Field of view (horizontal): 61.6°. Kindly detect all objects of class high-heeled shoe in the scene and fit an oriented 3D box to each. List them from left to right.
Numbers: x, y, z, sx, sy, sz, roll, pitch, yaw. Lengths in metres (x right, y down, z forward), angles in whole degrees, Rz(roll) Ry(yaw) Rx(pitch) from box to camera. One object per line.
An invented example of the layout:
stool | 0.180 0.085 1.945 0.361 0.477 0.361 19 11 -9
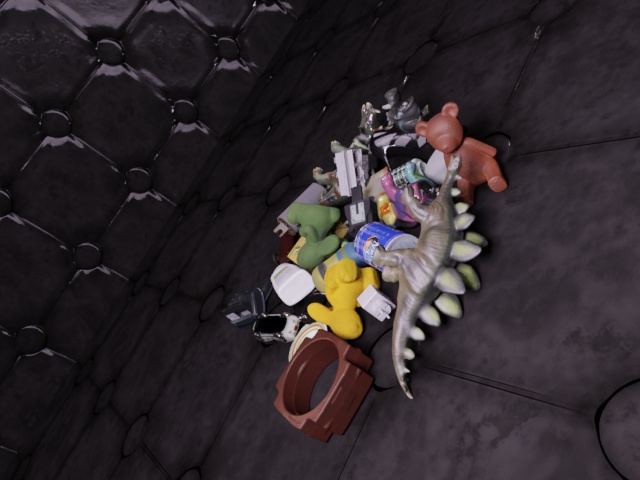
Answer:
high-heeled shoe | 0.247 -0.267 1.384 0.249 0.086 0.145 -23 54 18

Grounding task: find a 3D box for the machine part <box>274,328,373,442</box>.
machine part | 0.007 0.303 1.137 0.201 0.087 0.202 -58 29 -10

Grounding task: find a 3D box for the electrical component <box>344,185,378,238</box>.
electrical component | 0.100 -0.072 1.325 0.075 0.047 0.119 -20 58 24

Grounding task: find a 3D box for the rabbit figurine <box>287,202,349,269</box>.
rabbit figurine | -0.003 -0.004 1.418 0.159 0.121 0.170 10 90 27

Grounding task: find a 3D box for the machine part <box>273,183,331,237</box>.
machine part | -0.049 -0.096 1.664 0.243 0.079 0.079 -45 23 -21

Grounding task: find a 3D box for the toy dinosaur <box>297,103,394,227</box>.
toy dinosaur | 0.088 -0.188 1.565 0.192 0.131 0.404 26 90 50

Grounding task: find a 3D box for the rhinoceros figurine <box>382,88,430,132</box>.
rhinoceros figurine | 0.232 -0.319 1.420 0.112 0.190 0.073 3 55 37

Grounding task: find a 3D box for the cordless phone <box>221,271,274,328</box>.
cordless phone | -0.206 0.171 1.653 0.147 0.088 0.184 -26 26 42

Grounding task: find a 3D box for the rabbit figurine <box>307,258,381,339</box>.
rabbit figurine | 0.050 0.146 1.231 0.162 0.121 0.173 -23 58 33

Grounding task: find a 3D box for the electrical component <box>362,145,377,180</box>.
electrical component | 0.133 -0.213 1.460 0.021 0.094 0.063 6 16 30

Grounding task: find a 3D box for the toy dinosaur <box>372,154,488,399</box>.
toy dinosaur | 0.205 0.056 1.039 0.199 0.105 0.471 19 87 35

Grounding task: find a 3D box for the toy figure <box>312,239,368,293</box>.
toy figure | 0.058 0.061 1.339 0.180 0.089 0.082 -44 22 22

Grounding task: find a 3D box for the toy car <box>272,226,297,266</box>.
toy car | -0.099 0.008 1.685 0.089 0.053 0.202 -20 38 15

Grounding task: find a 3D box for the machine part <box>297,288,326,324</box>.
machine part | -0.016 0.162 1.375 0.084 0.039 0.139 -26 20 28

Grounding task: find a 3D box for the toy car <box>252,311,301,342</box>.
toy car | -0.121 0.235 1.450 0.202 0.056 0.073 -13 53 53

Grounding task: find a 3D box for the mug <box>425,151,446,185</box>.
mug | 0.297 -0.190 1.278 0.107 0.080 0.110 -49 31 26

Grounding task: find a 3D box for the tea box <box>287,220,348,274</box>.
tea box | -0.006 0.008 1.524 0.169 0.068 0.098 -54 27 -5

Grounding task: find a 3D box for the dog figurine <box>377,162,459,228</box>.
dog figurine | 0.232 -0.066 1.204 0.108 0.191 0.219 -21 46 -24

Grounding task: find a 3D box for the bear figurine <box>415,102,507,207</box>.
bear figurine | 0.297 -0.183 1.141 0.120 0.195 0.132 -28 37 35

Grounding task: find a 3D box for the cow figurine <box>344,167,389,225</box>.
cow figurine | 0.137 -0.088 1.399 0.127 0.085 0.195 -23 40 37
